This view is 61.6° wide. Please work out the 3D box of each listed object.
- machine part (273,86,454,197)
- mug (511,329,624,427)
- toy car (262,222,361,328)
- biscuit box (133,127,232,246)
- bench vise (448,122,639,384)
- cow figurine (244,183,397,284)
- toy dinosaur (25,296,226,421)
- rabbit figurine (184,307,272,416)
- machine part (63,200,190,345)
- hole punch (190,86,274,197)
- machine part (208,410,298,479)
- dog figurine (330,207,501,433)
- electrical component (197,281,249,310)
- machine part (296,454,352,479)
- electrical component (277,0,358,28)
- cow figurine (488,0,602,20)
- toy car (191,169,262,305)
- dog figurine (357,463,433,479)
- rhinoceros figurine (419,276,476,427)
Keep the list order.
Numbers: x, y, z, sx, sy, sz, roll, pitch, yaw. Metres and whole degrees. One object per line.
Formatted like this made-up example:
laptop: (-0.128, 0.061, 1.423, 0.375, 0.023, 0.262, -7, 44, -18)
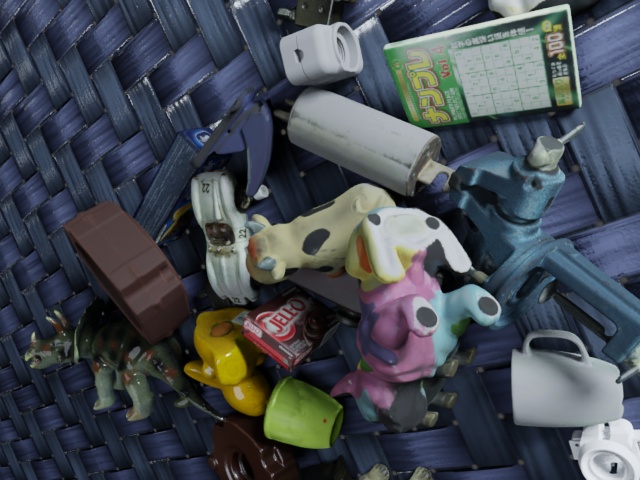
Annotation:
machine part: (0.050, -0.117, 0.628, 0.243, 0.079, 0.079, 27, 117, 23)
mug: (0.263, 0.148, 0.576, 0.107, 0.081, 0.109, -1, 100, 21)
toy car: (-0.002, 0.046, 0.723, 0.202, 0.053, 0.089, 22, 94, 24)
biscuit box: (-0.214, -0.077, 0.816, 0.063, 0.059, 0.202, 48, 124, 12)
bench vise: (0.225, 0.024, 0.520, 0.241, 0.129, 0.223, 47, 133, 33)
cow figurine: (-0.001, -0.002, 0.629, 0.195, 0.127, 0.085, -25, 65, 16)
toy dinosaur: (-0.327, 0.200, 0.943, 0.405, 0.131, 0.192, -2, 103, 26)
rabbit figurine: (-0.133, 0.197, 0.819, 0.163, 0.122, 0.173, 3, 124, 35)
machine part: (-0.295, 0.051, 0.841, 0.201, 0.087, 0.201, 44, 156, 18)
hole punch: (-0.093, -0.126, 0.690, 0.092, 0.142, 0.115, 34, 108, -9)
machine part: (-0.110, 0.360, 0.862, 0.180, 0.056, 0.179, 13, 109, 42)
dog figurine: (0.072, 0.094, 0.574, 0.192, 0.108, 0.219, 64, 146, 29)
electrical component: (-0.155, 0.090, 0.851, 0.094, 0.021, 0.063, -19, 94, 34)
machine part: (-0.006, 0.382, 0.836, 0.139, 0.039, 0.084, -39, 74, 36)
electrical component: (-0.007, -0.287, 0.632, 0.102, 0.045, 0.078, 28, 116, 23)
cow figurine: (0.235, -0.240, 0.479, 0.167, 0.068, 0.098, -12, 103, 38)
toy car: (-0.132, -0.001, 0.767, 0.074, 0.056, 0.201, 1, 108, 29)
dog figurine: (0.066, 0.398, 0.701, 0.172, 0.190, 0.121, -35, 84, 36)
rhinoceros figurine: (0.127, 0.134, 0.662, 0.112, 0.073, 0.190, 23, 117, 37)
